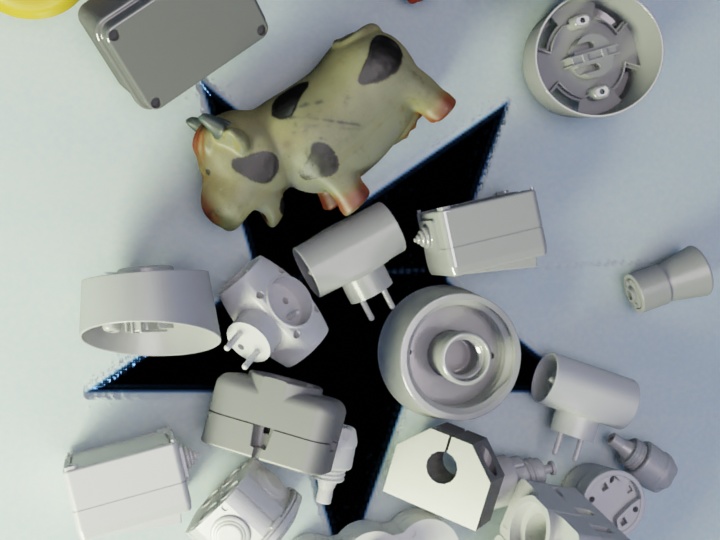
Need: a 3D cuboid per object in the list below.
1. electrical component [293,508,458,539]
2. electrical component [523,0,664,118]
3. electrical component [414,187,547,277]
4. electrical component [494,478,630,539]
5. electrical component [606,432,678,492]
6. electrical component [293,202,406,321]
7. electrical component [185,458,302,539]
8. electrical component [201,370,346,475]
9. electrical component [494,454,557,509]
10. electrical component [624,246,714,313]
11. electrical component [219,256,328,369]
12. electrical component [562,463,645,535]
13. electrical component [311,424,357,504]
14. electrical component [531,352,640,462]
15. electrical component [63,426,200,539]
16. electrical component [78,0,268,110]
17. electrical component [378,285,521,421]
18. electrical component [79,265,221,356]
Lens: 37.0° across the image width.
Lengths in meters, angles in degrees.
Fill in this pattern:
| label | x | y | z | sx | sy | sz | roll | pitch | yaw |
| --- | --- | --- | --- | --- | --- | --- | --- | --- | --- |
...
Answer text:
| label | x | y | z | sx | sy | sz | roll | pitch | yaw |
| --- | --- | --- | --- | --- | --- | --- | --- | --- | --- |
| electrical component | 0.011 | 0.225 | 0.821 | 0.138 | 0.074 | 0.052 | -10 | 94 | -14 |
| electrical component | 0.183 | -0.170 | 0.861 | 0.099 | 0.064 | 0.099 | 0 | 91 | -14 |
| electrical component | 0.089 | -0.025 | 0.842 | 0.096 | 0.062 | 0.061 | -13 | 94 | -14 |
| electrical component | 0.134 | 0.248 | 0.823 | 0.062 | 0.089 | 0.150 | 16 | 102 | -25 |
| electrical component | 0.232 | 0.157 | 0.896 | 0.061 | 0.035 | 0.035 | 35 | 83 | -10 |
| electrical component | 0.000 | 0.000 | 0.829 | 0.077 | 0.043 | 0.079 | -29 | 98 | -12 |
| electrical component | -0.085 | 0.182 | 0.794 | 0.051 | 0.080 | 0.080 | 45 | 81 | -6 |
| electrical component | -0.062 | 0.109 | 0.796 | 0.095 | 0.054 | 0.059 | 14 | 87 | 14 |
| electrical component | 0.120 | 0.168 | 0.865 | 0.078 | 0.040 | 0.040 | -11 | 94 | -14 |
| electrical component | 0.254 | 0.010 | 0.896 | 0.065 | 0.044 | 0.044 | -19 | 96 | -8 |
| electrical component | -0.073 | 0.041 | 0.800 | 0.077 | 0.044 | 0.079 | 48 | 45 | -11 |
| electrical component | 0.197 | 0.187 | 0.881 | 0.055 | 0.047 | 0.055 | 0 | 91 | -14 |
| electrical component | -0.023 | 0.150 | 0.832 | 0.035 | 0.035 | 0.061 | 10 | 91 | -14 |
| electrical component | 0.178 | 0.116 | 0.876 | 0.077 | 0.044 | 0.079 | 19 | 87 | -14 |
| electrical component | -0.162 | 0.155 | 0.782 | 0.096 | 0.062 | 0.061 | -13 | 94 | -13 |
| electrical component | -0.132 | -0.177 | 0.770 | 0.113 | 0.057 | 0.078 | -37 | 130 | -11 |
| electrical component | 0.074 | 0.066 | 0.840 | 0.108 | 0.060 | 0.108 | 0 | 91 | -14 |
| electrical component | -0.150 | 0.030 | 0.767 | 0.099 | 0.099 | 0.064 | -4 | 86 | -14 |
